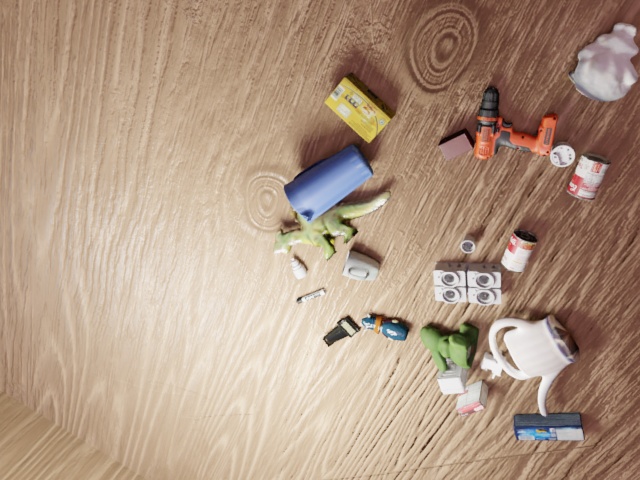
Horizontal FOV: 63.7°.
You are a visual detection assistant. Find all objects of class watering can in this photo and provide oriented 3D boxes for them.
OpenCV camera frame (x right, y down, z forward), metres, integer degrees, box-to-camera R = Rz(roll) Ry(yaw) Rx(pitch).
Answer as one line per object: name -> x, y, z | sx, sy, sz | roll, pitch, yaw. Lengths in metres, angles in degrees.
watering can -> 0.651, 0.354, 1.509 | 0.221, 0.106, 0.346 | -32, 99, 29

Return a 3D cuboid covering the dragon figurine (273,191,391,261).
dragon figurine -> 0.005, -0.079, 1.568 | 0.243, 0.123, 0.405 | 46, 112, 6

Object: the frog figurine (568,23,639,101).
frog figurine -> 0.651, -0.396, 1.151 | 0.139, 0.124, 0.156 | 45, 135, 18
